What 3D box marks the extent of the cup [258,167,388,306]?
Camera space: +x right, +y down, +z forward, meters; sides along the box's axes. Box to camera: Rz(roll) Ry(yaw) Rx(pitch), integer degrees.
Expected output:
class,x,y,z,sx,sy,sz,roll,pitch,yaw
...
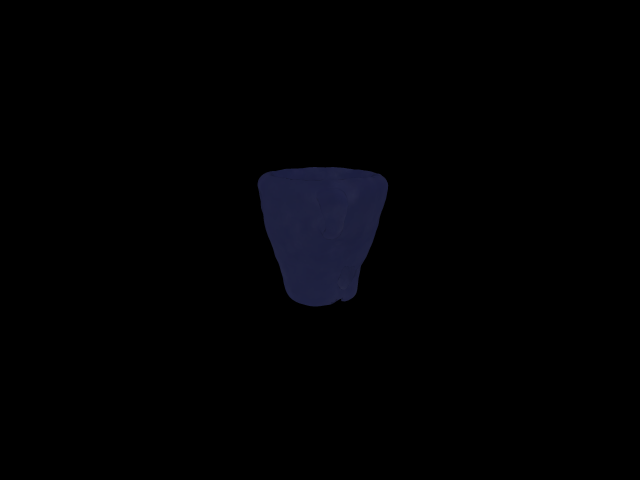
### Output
class,x,y,z,sx,sy,sz,roll,pitch,yaw
cup,0.004,0.001,0.400,0.092,0.095,0.117,-2,14,-7
